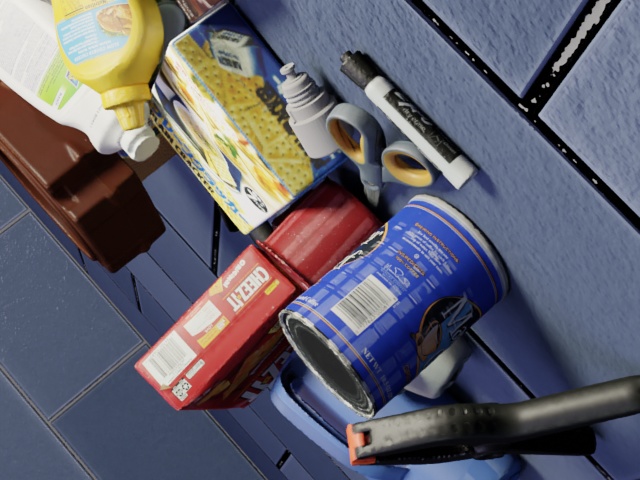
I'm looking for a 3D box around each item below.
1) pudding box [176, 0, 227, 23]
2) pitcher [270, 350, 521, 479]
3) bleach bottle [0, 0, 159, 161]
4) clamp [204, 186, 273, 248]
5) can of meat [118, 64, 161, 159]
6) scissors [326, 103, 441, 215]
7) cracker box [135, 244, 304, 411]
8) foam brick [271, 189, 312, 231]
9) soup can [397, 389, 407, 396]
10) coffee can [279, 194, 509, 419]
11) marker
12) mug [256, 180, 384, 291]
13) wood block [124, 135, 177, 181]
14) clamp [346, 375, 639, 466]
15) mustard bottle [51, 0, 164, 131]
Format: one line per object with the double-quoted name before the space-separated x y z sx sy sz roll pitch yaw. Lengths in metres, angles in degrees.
"pudding box" -0.101 -0.222 0.781 0.113 0.039 0.090 54 163 -12
"pitcher" 0.071 0.188 1.061 0.243 0.149 0.145 39 161 22
"bleach bottle" -0.242 -0.155 0.996 0.251 0.067 0.103 44 120 22
"clamp" -0.098 -0.056 1.136 0.120 0.039 0.171 28 153 50
"can of meat" -0.186 -0.142 1.070 0.057 0.102 0.084 40 163 27
"scissors" 0.056 -0.043 0.804 0.096 0.016 0.201 25 166 23
"cracker box" -0.074 0.097 1.089 0.072 0.164 0.213 45 -177 15
"foam brick" -0.007 0.001 1.003 0.051 0.053 0.078 42 162 25
"soup can" 0.055 0.092 1.013 0.102 0.068 0.068 44 163 19
"coffee can" 0.055 0.048 0.791 0.103 0.140 0.103 45 163 18
"marker" 0.057 -0.082 0.713 0.121 0.020 0.020 47 163 10
"mug" 0.014 0.009 0.887 0.117 0.081 0.093 38 173 47
"wood block" -0.257 -0.167 1.220 0.206 0.090 0.091 44 164 18
"clamp" 0.126 0.141 0.775 0.164 0.210 0.036 77 -174 -66
"mustard bottle" -0.175 -0.184 0.870 0.096 0.058 0.191 -12 94 30
